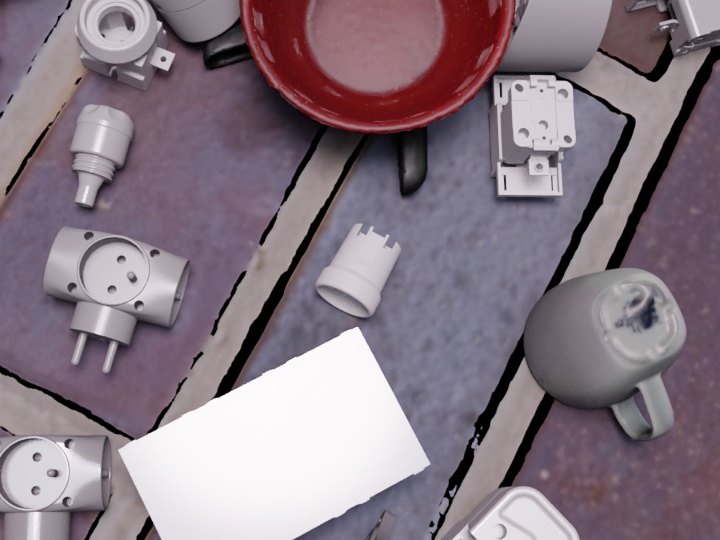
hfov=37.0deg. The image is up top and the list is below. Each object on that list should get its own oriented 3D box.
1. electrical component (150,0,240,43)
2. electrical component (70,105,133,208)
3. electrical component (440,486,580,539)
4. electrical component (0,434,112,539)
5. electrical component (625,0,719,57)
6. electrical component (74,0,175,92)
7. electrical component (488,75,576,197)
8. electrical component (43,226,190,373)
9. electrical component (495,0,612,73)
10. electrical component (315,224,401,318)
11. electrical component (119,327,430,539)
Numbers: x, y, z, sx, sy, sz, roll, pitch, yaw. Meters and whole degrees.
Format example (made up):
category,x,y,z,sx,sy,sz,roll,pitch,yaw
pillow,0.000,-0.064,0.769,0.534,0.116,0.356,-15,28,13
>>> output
category,x,y,z,sx,sy,sz,roll,pitch,yaw
electrical component,-0.105,-0.177,0.675,0.055,0.047,0.055,-14,50,17
electrical component,-0.163,-0.069,0.665,0.035,0.035,0.061,14,80,-2
electrical component,0.075,0.172,0.623,0.095,0.059,0.053,-43,85,-12
electrical component,-0.185,0.135,0.615,0.077,0.044,0.079,0,78,-5
electrical component,0.226,-0.180,0.719,0.081,0.042,0.063,-16,84,-7
electrical component,-0.149,-0.145,0.670,0.066,0.055,0.048,22,77,0
electrical component,0.109,-0.089,0.678,0.042,0.064,0.081,0,78,-6
electrical component,-0.150,0.021,0.642,0.077,0.044,0.079,15,78,-2
electrical component,0.119,-0.172,0.680,0.064,0.099,0.099,5,78,-10
electrical component,0.000,0.000,0.663,0.040,0.040,0.046,28,71,1
electrical component,-0.049,0.109,0.624,0.150,0.061,0.089,-27,82,-10
